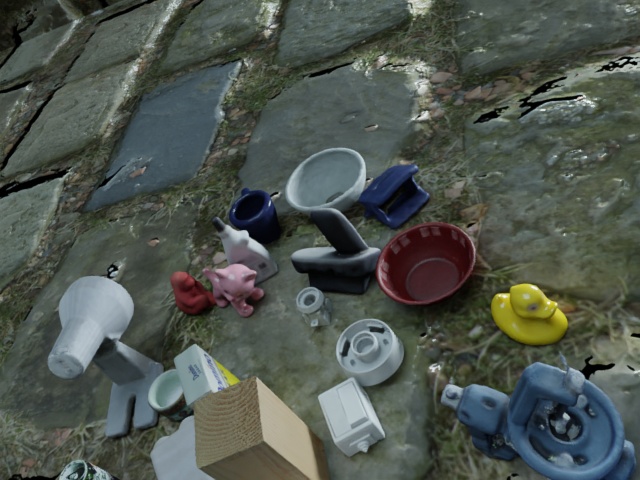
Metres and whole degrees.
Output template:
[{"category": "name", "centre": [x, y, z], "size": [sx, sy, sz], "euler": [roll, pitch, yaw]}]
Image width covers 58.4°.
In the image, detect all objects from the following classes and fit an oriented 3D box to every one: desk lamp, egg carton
[{"category": "desk lamp", "centre": [-0.364, 0.194, 0.977], "size": [0.118, 0.214, 0.203], "euler": [-21, 44, 11]}, {"category": "egg carton", "centre": [-0.186, 0.338, 0.850], "size": [0.107, 0.070, 0.150], "euler": [-38, 43, -6]}]

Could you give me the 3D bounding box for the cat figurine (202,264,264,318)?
[{"category": "cat figurine", "centre": [-0.161, 0.078, 1.037], "size": [0.127, 0.118, 0.067], "euler": [13, 59, 37]}]

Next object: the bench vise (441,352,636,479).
[{"category": "bench vise", "centre": [0.228, 0.198, 0.631], "size": [0.206, 0.220, 0.121], "euler": [-8, 48, 23]}]

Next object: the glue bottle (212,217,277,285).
[{"category": "glue bottle", "centre": [-0.147, 0.016, 1.045], "size": [0.078, 0.174, 0.037], "euler": [-27, 43, 6]}]

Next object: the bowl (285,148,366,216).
[{"category": "bowl", "centre": [0.021, -0.100, 1.127], "size": [0.167, 0.075, 0.167], "euler": [-16, 45, 17]}]

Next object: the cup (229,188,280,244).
[{"category": "cup", "centre": [-0.124, -0.045, 1.144], "size": [0.091, 0.095, 0.117], "euler": [-29, 43, 4]}]

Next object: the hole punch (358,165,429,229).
[{"category": "hole punch", "centre": [0.126, -0.090, 1.046], "size": [0.109, 0.091, 0.100], "euler": [-44, 44, -12]}]

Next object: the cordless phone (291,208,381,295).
[{"category": "cordless phone", "centre": [0.009, 0.003, 0.958], "size": [0.147, 0.186, 0.094], "euler": [-2, 51, 28]}]

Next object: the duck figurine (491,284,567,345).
[{"category": "duck figurine", "centre": [0.284, 0.092, 0.793], "size": [0.104, 0.086, 0.077], "euler": [19, 63, 40]}]

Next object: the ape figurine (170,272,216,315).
[{"category": "ape figurine", "centre": [-0.250, 0.095, 1.091], "size": [0.076, 0.092, 0.077], "euler": [-23, 44, 9]}]
